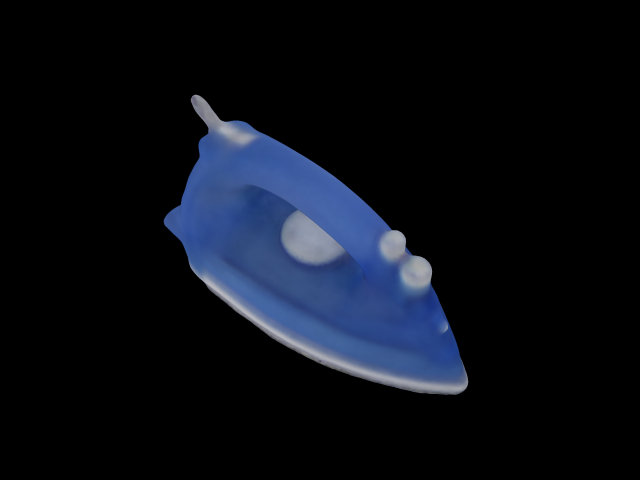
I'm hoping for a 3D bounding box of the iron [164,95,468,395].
[{"bbox_3d":[0.004,0.001,0.400,0.257,0.141,0.119,33,61,21],"label":"iron"}]
